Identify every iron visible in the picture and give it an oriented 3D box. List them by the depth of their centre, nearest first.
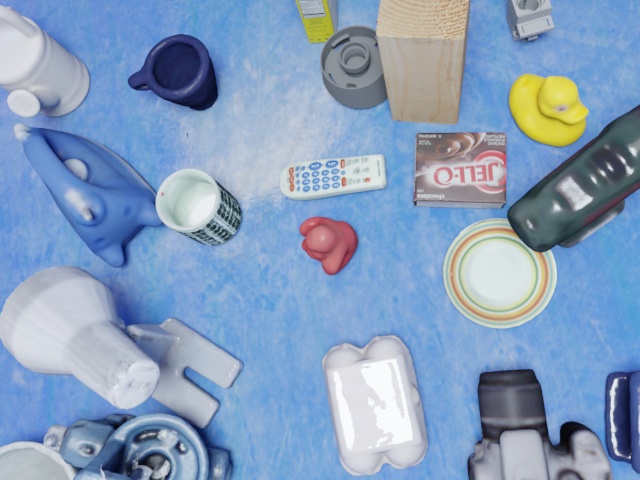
[{"bbox_3d":[-0.334,-0.087,0.761,0.258,0.141,0.118,43,89,16],"label":"iron"}]

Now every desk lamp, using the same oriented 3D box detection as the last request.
[{"bbox_3d":[-0.221,0.128,0.657,0.203,0.214,0.118,28,85,15],"label":"desk lamp"}]

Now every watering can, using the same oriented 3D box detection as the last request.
[{"bbox_3d":[-0.409,-0.248,0.783,0.101,0.194,0.172,-44,74,0],"label":"watering can"}]

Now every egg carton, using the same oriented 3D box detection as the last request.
[{"bbox_3d":[0.064,0.190,0.663,0.107,0.069,0.150,-14,76,8],"label":"egg carton"}]

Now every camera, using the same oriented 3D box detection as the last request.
[{"bbox_3d":[0.226,0.208,0.611,0.143,0.101,0.137,-6,77,10],"label":"camera"}]

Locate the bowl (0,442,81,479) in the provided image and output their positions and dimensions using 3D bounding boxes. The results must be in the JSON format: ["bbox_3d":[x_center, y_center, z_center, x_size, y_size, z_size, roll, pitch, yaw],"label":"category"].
[{"bbox_3d":[-0.350,0.333,0.711,0.167,0.075,0.167,-2,78,11],"label":"bowl"}]

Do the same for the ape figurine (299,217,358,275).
[{"bbox_3d":[0.006,0.003,0.702,0.076,0.092,0.078,-14,76,8],"label":"ape figurine"}]

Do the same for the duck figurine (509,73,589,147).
[{"bbox_3d":[0.277,-0.168,0.688,0.077,0.086,0.104,-42,74,0],"label":"duck figurine"}]

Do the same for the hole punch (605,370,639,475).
[{"bbox_3d":[0.360,0.187,0.595,0.101,0.091,0.109,2,79,12],"label":"hole punch"}]

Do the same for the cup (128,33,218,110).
[{"bbox_3d":[-0.191,-0.214,0.784,0.117,0.095,0.091,-15,76,8],"label":"cup"}]

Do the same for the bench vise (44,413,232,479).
[{"bbox_3d":[-0.224,0.257,0.627,0.207,0.220,0.121,-7,77,10],"label":"bench vise"}]

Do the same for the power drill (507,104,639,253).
[{"bbox_3d":[0.296,-0.065,0.599,0.229,0.208,0.075,-37,74,2],"label":"power drill"}]
